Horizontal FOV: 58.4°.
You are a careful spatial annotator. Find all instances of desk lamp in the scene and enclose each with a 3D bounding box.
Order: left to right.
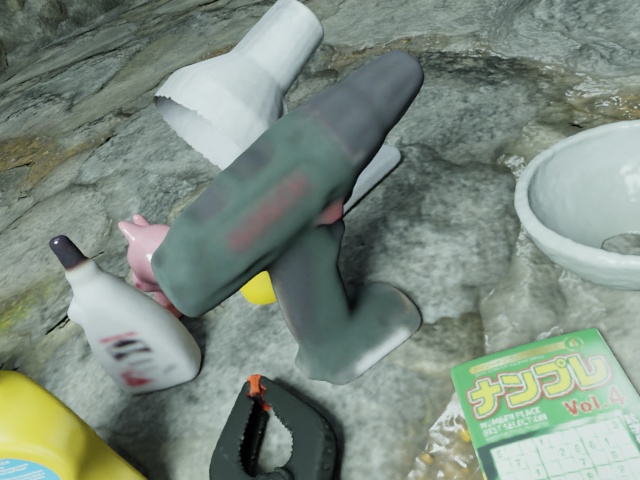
[{"bbox_3d":[-0.039,-0.120,0.595,0.203,0.214,0.117,-43,41,-24],"label":"desk lamp"}]

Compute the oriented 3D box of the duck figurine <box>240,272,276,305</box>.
[{"bbox_3d":[-0.061,0.000,0.566,0.077,0.086,0.104,-14,38,13],"label":"duck figurine"}]

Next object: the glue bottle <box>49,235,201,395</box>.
[{"bbox_3d":[-0.169,0.062,0.476,0.078,0.173,0.037,-19,37,7],"label":"glue bottle"}]

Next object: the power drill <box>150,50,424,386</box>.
[{"bbox_3d":[0.004,0.002,0.426,0.230,0.209,0.075,-35,38,-14],"label":"power drill"}]

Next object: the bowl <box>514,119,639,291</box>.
[{"bbox_3d":[0.237,-0.017,0.434,0.167,0.075,0.167,-15,37,12],"label":"bowl"}]

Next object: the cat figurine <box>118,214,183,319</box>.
[{"bbox_3d":[-0.161,0.015,0.576,0.067,0.118,0.127,-32,37,-10],"label":"cat figurine"}]
